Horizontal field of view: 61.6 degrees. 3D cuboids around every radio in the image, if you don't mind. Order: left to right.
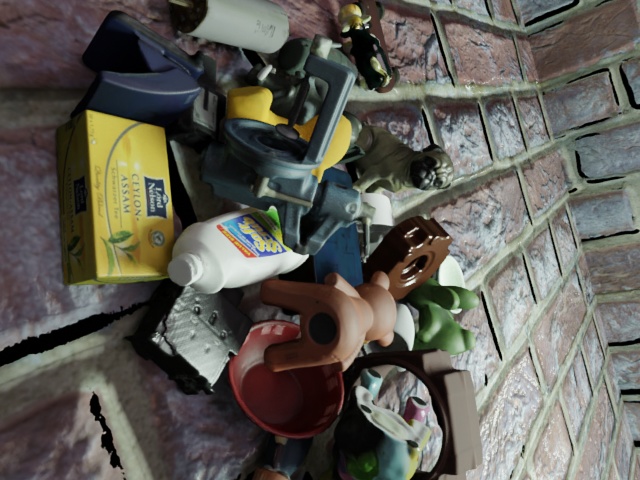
[{"bbox_3d":[-0.002,-0.003,0.833,0.131,0.073,0.229,6,76,-53],"label":"radio"}]

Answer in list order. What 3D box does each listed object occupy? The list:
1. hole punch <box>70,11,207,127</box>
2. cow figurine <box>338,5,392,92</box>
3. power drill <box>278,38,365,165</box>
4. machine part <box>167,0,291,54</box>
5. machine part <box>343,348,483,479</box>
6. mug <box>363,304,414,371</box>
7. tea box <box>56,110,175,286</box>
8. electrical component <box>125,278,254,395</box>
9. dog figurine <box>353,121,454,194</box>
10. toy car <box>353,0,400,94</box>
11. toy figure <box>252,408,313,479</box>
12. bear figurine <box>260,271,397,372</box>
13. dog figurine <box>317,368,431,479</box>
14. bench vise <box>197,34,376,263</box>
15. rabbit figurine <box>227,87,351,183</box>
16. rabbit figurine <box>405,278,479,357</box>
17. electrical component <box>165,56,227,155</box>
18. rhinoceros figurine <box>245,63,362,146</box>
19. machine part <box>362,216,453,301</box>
[{"bbox_3d":[-0.198,-0.162,0.582,0.115,0.142,0.092,23,59,-32],"label":"hole punch"},{"bbox_3d":[0.083,-0.369,1.028,0.167,0.068,0.098,61,7,-16],"label":"cow figurine"},{"bbox_3d":[0.022,-0.239,0.930,0.232,0.086,0.207,4,81,-60],"label":"power drill"},{"bbox_3d":[-0.124,-0.316,0.765,0.243,0.079,0.079,-10,87,-54],"label":"machine part"},{"bbox_3d":[0.130,0.269,0.810,0.087,0.202,0.201,7,74,-48],"label":"machine part"},{"bbox_3d":[0.135,0.169,0.952,0.109,0.081,0.107,58,31,-15],"label":"mug"},{"bbox_3d":[-0.215,-0.039,0.568,0.098,0.068,0.169,1,78,-52],"label":"tea box"},{"bbox_3d":[-0.144,0.095,0.629,0.114,0.058,0.134,53,43,-31],"label":"electrical component"},{"bbox_3d":[0.145,-0.158,0.974,0.121,0.191,0.172,-14,89,-54],"label":"dog figurine"},{"bbox_3d":[0.111,-0.405,1.120,0.089,0.053,0.202,-28,106,-42],"label":"toy car"},{"bbox_3d":[-0.052,0.292,0.687,0.064,0.058,0.154,44,51,-20],"label":"toy figure"},{"bbox_3d":[0.022,0.098,0.709,0.196,0.132,0.120,-5,91,-68],"label":"bear figurine"},{"bbox_3d":[0.053,0.297,0.700,0.219,0.109,0.191,-67,171,14],"label":"dog figurine"},{"bbox_3d":[-0.016,-0.104,0.615,0.224,0.240,0.129,23,25,0],"label":"bench vise"},{"bbox_3d":[-0.040,-0.128,0.727,0.173,0.122,0.162,-4,89,-12],"label":"rabbit figurine"},{"bbox_3d":[0.215,0.142,1.027,0.121,0.159,0.170,-2,65,-43],"label":"rabbit figurine"},{"bbox_3d":[-0.163,-0.179,0.695,0.074,0.048,0.119,14,68,-51],"label":"electrical component"},{"bbox_3d":[-0.030,-0.193,0.807,0.190,0.112,0.073,31,13,0],"label":"rhinoceros figurine"},{"bbox_3d":[0.155,0.037,0.950,0.179,0.179,0.056,5,38,-52],"label":"machine part"}]
